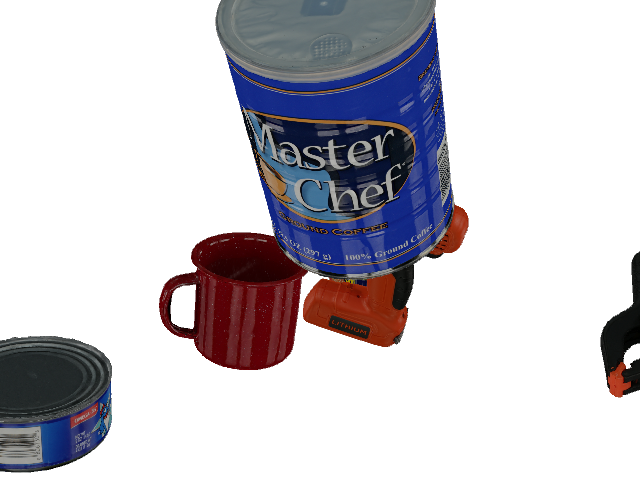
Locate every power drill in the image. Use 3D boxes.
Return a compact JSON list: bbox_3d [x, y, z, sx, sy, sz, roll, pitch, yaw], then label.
[{"bbox_3d":[0.034,0.013,1.037,0.184,0.188,0.057,19,46,5],"label":"power drill"}]

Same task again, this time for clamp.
[{"bbox_3d":[0.301,0.071,0.970,0.171,0.039,0.120,-34,38,-26],"label":"clamp"}]

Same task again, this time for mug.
[{"bbox_3d":[-0.069,0.050,0.842,0.117,0.081,0.093,-4,27,-22],"label":"mug"}]

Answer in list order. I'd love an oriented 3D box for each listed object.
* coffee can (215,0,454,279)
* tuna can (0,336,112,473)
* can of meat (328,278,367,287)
[{"bbox_3d":[0.012,-0.064,0.540,0.103,0.102,0.140,0,-42,12],"label":"coffee can"},{"bbox_3d":[-0.152,0.085,0.561,0.086,0.034,0.086,3,23,-1],"label":"tuna can"},{"bbox_3d":[0.047,0.044,1.224,0.057,0.084,0.102,-14,37,-18],"label":"can of meat"}]
